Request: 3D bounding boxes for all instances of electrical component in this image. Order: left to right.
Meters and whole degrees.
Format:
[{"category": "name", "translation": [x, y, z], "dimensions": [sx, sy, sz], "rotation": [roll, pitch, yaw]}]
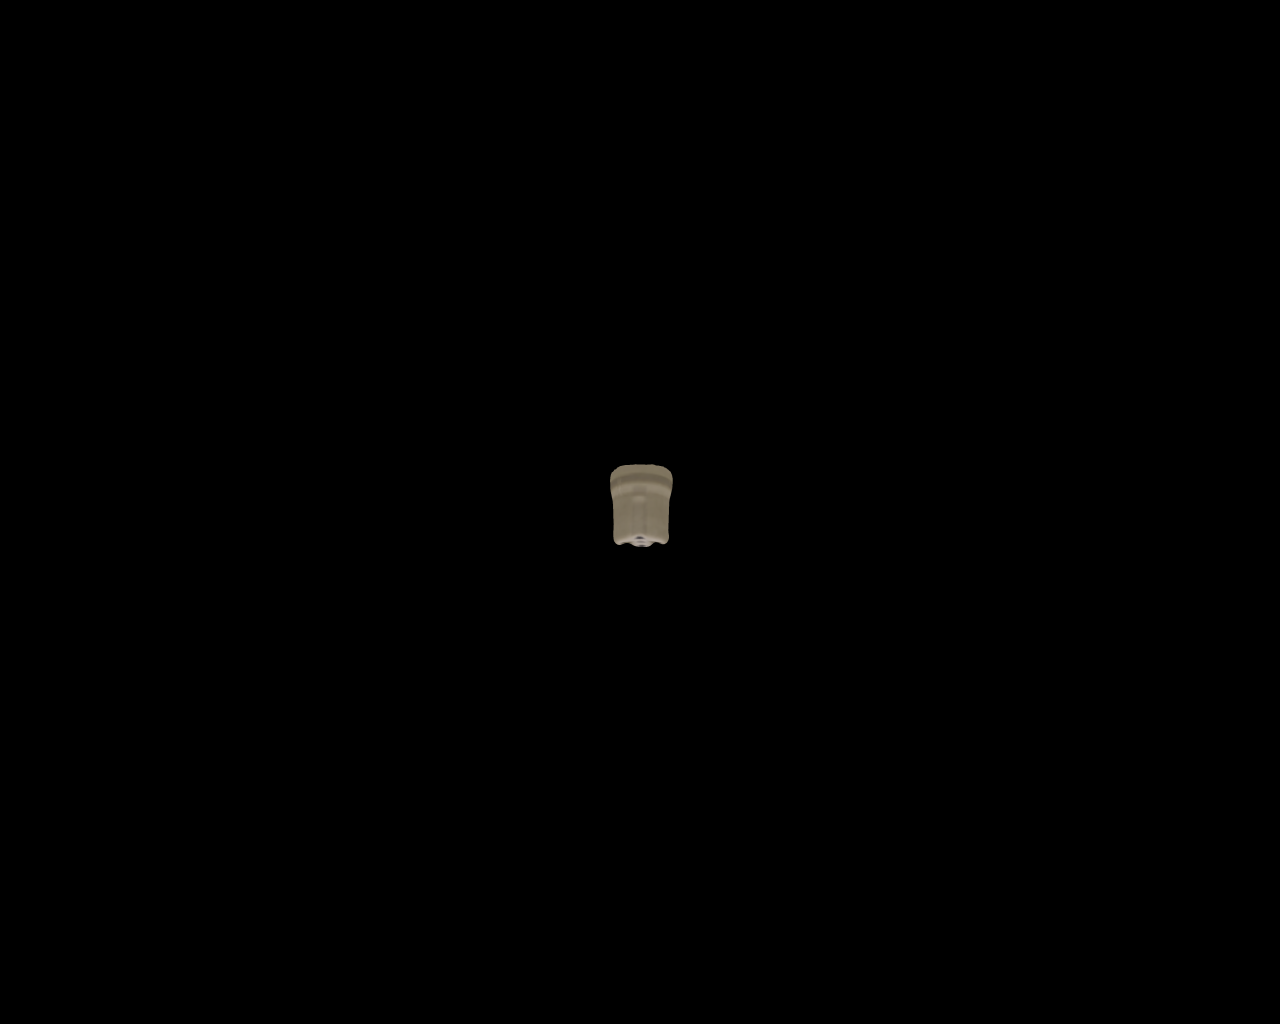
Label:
[{"category": "electrical component", "translation": [0.001, -0.003, 0.650], "dimensions": [0.040, 0.046, 0.040], "rotation": [0, -19, 0]}]
